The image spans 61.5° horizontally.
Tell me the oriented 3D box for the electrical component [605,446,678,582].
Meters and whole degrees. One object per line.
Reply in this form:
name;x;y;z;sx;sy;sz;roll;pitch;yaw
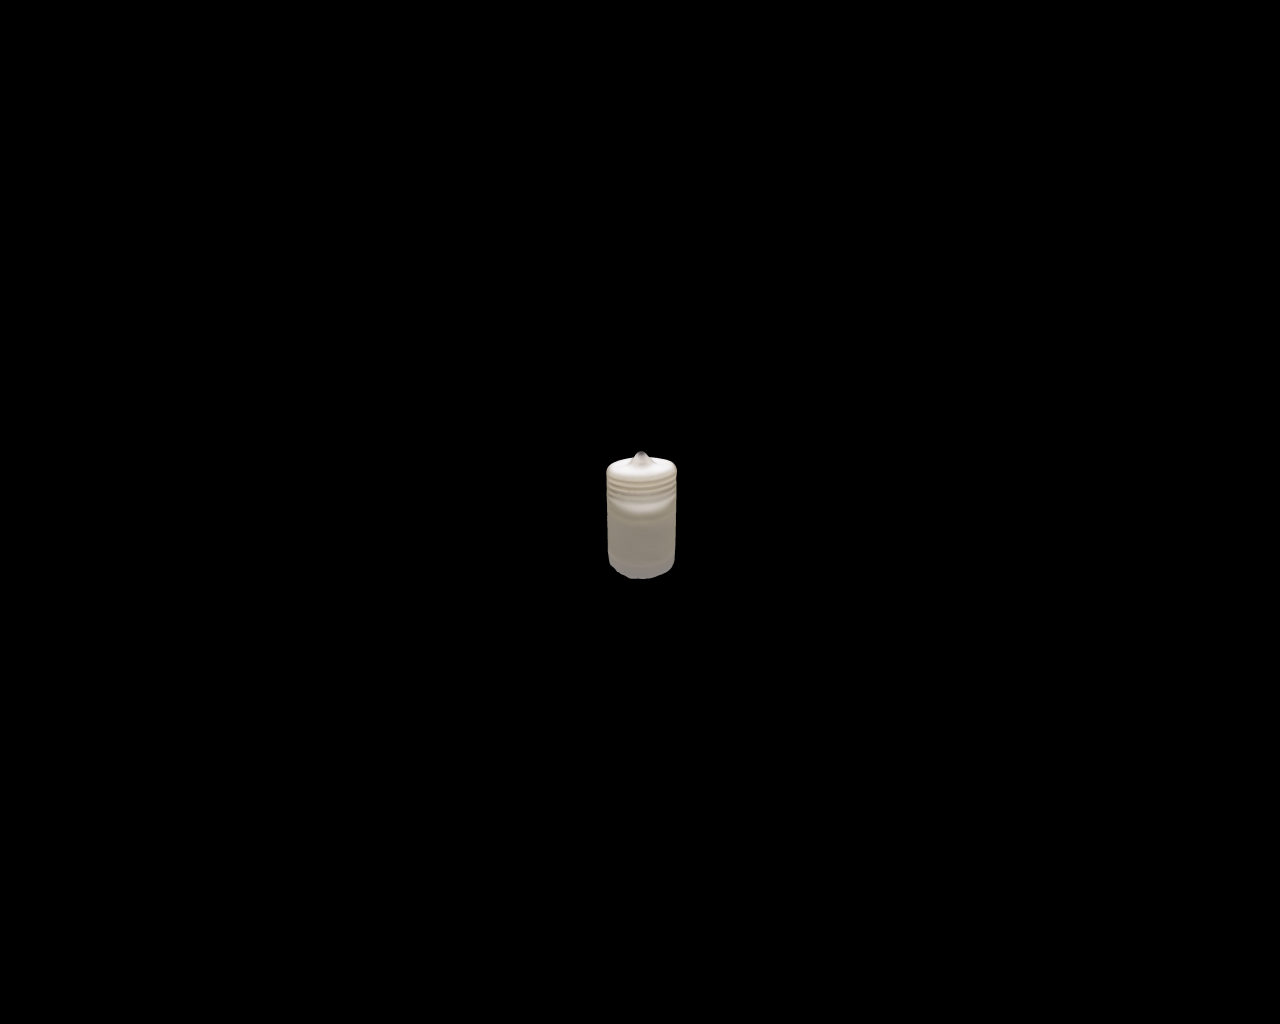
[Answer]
electrical component;0.001;-0.003;0.650;0.043;0.080;0.043;0;33;0
